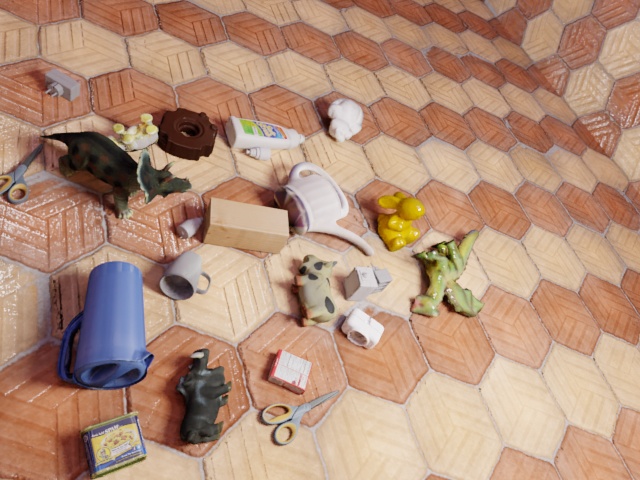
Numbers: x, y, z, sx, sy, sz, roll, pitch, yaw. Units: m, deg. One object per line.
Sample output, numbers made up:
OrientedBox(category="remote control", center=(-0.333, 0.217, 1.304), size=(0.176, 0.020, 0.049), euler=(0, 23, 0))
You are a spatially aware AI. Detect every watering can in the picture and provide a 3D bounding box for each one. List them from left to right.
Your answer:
OrientedBox(category="watering can", center=(0.005, -0.075, 1.483), size=(0.227, 0.102, 0.350), euler=(-23, 75, -38))

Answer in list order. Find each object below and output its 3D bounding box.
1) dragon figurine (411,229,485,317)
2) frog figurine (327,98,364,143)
OrientedBox(category="dragon figurine", center=(0.413, 0.117, 1.558), size=(0.414, 0.120, 0.244), euler=(-18, 81, -35))
OrientedBox(category="frog figurine", center=(0.081, -0.419, 1.794), size=(0.136, 0.121, 0.163), euler=(46, 32, -14))
